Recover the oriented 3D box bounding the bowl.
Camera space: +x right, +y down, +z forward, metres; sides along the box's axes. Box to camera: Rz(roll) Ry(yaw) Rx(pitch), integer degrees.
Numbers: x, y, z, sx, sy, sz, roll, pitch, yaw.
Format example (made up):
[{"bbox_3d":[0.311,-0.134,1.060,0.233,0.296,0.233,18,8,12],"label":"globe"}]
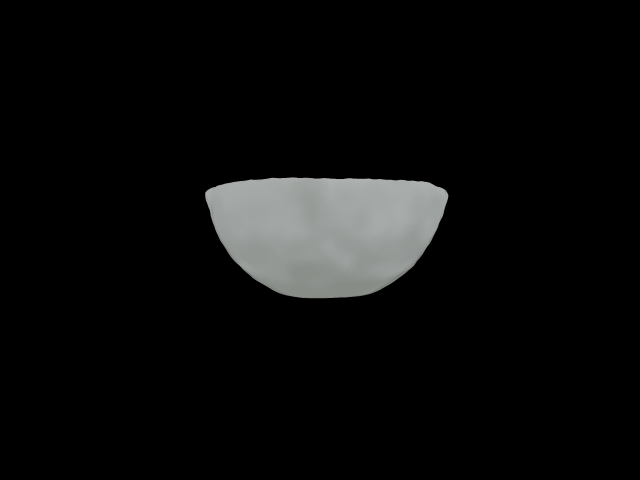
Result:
[{"bbox_3d":[0.004,0.001,0.400,0.167,0.075,0.167,0,0,0],"label":"bowl"}]
